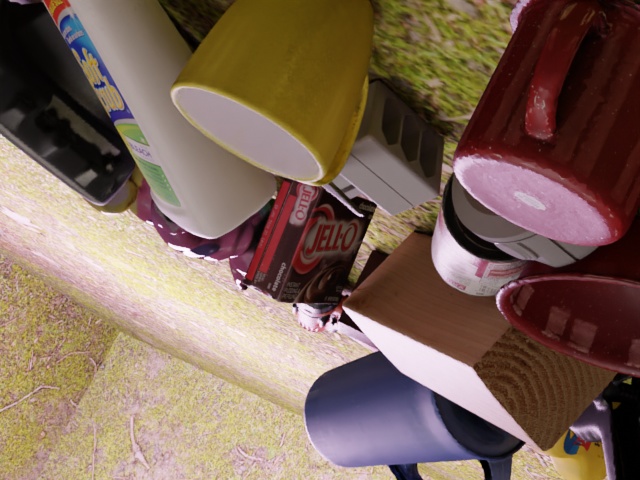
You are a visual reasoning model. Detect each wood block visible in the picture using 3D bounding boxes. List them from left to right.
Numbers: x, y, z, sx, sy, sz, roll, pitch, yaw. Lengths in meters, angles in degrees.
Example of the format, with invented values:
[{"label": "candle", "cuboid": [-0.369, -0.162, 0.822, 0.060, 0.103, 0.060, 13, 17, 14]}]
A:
[{"label": "wood block", "cuboid": [0.113, 0.067, 0.791, 0.090, 0.090, 0.206, 49, 168, -21]}]

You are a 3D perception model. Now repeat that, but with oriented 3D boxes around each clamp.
[{"label": "clamp", "cuboid": [0.229, 0.105, 0.787, 0.036, 0.165, 0.210, 22, -169, -10]}]

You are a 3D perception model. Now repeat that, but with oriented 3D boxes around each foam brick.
[{"label": "foam brick", "cuboid": [0.056, 0.057, 0.993, 0.053, 0.078, 0.051, 24, 166, 8]}]

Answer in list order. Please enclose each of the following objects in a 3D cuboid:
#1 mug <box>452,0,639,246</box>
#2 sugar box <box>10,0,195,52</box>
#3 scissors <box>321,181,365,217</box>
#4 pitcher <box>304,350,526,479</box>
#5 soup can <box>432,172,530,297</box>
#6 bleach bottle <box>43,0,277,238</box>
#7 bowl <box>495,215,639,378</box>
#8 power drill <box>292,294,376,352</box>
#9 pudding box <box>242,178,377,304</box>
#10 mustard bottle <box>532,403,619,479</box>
[{"label": "mug", "cuboid": [0.108, -0.055, 0.457, 0.093, 0.081, 0.117, 23, 166, 21]}, {"label": "sugar box", "cuboid": [-0.142, -0.140, 0.720, 0.093, 0.048, 0.176, 18, 160, 38]}, {"label": "scissors", "cuboid": [-0.025, -0.052, 0.676, 0.202, 0.016, 0.096, 51, 163, 33]}, {"label": "pitcher", "cuboid": [0.091, 0.172, 1.056, 0.145, 0.149, 0.243, 40, 147, -17]}, {"label": "soup can", "cuboid": [0.106, -0.006, 0.671, 0.068, 0.068, 0.102, 26, 167, 9]}, {"label": "bleach bottle", "cuboid": [-0.117, -0.119, 0.622, 0.103, 0.068, 0.250, 33, 158, 54]}, {"label": "bowl", "cuboid": [0.185, 0.030, 0.603, 0.162, 0.055, 0.162, 16, 161, 6]}, {"label": "power drill", "cuboid": [0.058, 0.090, 1.164, 0.188, 0.057, 0.184, 28, 165, 7]}, {"label": "pudding box", "cuboid": [-0.005, 0.001, 0.810, 0.039, 0.090, 0.113, 25, -174, 21]}, {"label": "mustard bottle", "cuboid": [0.226, 0.153, 0.968, 0.058, 0.096, 0.191, 18, 163, 38]}]
